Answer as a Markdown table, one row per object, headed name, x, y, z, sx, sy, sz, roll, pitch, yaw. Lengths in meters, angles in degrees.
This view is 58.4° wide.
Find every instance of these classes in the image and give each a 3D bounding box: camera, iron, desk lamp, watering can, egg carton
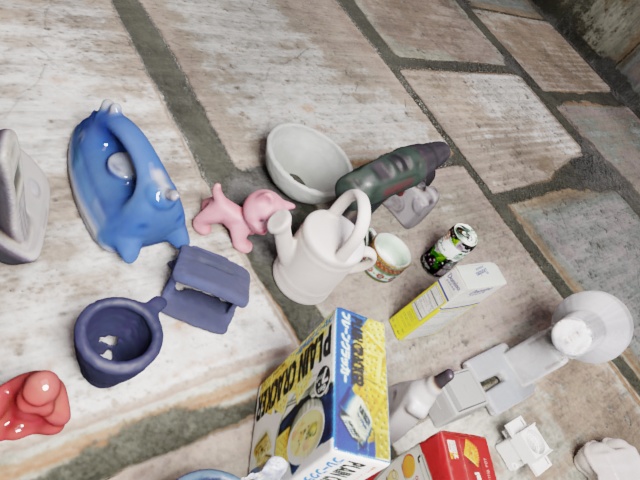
| name | x | y | z | sx | sy | sz | roll | pitch | yaw |
| --- | --- | --- | --- | --- | --- | --- | --- | --- | --- |
| camera | 0.185 | -0.117 | 1.125 | 0.137 | 0.100 | 0.143 | -25 | 71 | -45 |
| iron | -0.263 | -0.103 | 0.769 | 0.119 | 0.141 | 0.258 | -18 | 66 | -43 |
| desk lamp | 0.377 | 0.176 | 0.924 | 0.204 | 0.213 | 0.117 | -12 | 62 | -41 |
| watering can | 0.008 | 0.005 | 0.827 | 0.173 | 0.193 | 0.100 | -4 | 57 | -37 |
| egg carton | 0.480 | 0.395 | 0.917 | 0.107 | 0.069 | 0.150 | 4 | 53 | -33 |

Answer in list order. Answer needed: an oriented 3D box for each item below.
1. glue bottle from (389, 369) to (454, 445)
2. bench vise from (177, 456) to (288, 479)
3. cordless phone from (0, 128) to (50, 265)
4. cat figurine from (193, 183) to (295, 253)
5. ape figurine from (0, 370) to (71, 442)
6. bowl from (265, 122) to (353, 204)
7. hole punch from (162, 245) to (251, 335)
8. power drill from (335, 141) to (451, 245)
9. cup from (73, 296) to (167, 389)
| name | x | y | z | sx | sy | sz | roll | pitch | yaw |
| --- | --- | --- | --- | --- | --- | --- | --- | --- | --- |
| glue bottle | 0.118 | 0.211 | 0.743 | 0.037 | 0.173 | 0.078 | 30 | 43 | -9 |
| bench vise | -0.083 | 0.289 | 0.500 | 0.122 | 0.219 | 0.207 | 13 | 48 | -25 |
| cordless phone | -0.349 | -0.073 | 0.651 | 0.094 | 0.184 | 0.147 | 9 | 50 | -29 |
| cat figurine | -0.107 | -0.045 | 0.846 | 0.128 | 0.117 | 0.067 | 24 | 44 | -16 |
| ape figurine | -0.282 | 0.158 | 0.568 | 0.078 | 0.092 | 0.076 | 33 | 42 | -6 |
| bowl | -0.029 | -0.120 | 0.998 | 0.168 | 0.074 | 0.167 | 19 | 46 | -21 |
| hole punch | -0.147 | 0.053 | 0.754 | 0.109 | 0.091 | 0.101 | 24 | 44 | -16 |
| power drill | 0.094 | -0.073 | 0.944 | 0.230 | 0.208 | 0.075 | -23 | 69 | -44 |
| cup | -0.224 | 0.116 | 0.643 | 0.091 | 0.094 | 0.118 | 40 | 42 | 2 |
